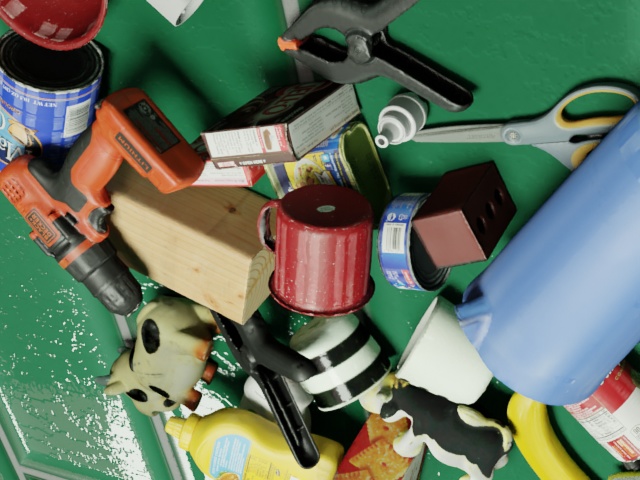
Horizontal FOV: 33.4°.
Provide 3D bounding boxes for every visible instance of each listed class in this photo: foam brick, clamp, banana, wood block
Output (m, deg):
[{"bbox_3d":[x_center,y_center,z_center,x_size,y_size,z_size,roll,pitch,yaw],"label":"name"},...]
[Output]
[{"bbox_3d":[0.121,-0.020,0.888,0.051,0.078,0.053,-14,116,39],"label":"foam brick"},{"bbox_3d":[0.046,-0.153,0.862,0.172,0.039,0.120,1,119,40],"label":"clamp"},{"bbox_3d":[0.225,0.205,1.015,0.070,0.037,0.197,4,131,54],"label":"banana"},{"bbox_3d":[-0.138,-0.015,1.058,0.206,0.090,0.090,25,134,16],"label":"wood block"},{"bbox_3d":[-0.057,0.112,1.072,0.210,0.036,0.165,53,155,30],"label":"clamp"}]

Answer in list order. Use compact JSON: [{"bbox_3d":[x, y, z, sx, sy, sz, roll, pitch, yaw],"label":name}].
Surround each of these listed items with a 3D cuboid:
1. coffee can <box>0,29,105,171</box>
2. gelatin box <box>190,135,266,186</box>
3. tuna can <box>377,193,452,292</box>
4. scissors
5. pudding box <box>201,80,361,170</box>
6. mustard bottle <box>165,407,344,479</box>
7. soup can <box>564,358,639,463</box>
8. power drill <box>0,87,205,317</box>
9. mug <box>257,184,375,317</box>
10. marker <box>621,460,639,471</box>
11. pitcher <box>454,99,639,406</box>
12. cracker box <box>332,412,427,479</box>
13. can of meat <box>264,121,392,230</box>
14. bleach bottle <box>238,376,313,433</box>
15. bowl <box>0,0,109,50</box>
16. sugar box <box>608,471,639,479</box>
[{"bbox_3d":[-0.271,-0.126,1.051,0.103,0.102,0.140,31,135,10],"label":"coffee can"},{"bbox_3d":[-0.082,-0.079,0.981,0.089,0.073,0.030,1,123,34],"label":"gelatin box"},{"bbox_3d":[0.084,0.001,0.923,0.034,0.086,0.086,3,125,34],"label":"tuna can"},{"bbox_3d":[0.172,-0.072,0.857,0.202,0.016,0.096,-15,114,41],"label":"scissors"},{"bbox_3d":[-0.031,-0.100,0.903,0.090,0.113,0.039,-3,117,35],"label":"pudding box"},{"bbox_3d":[-0.075,0.229,1.144,0.192,0.058,0.096,18,127,7],"label":"mustard bottle"},{"bbox_3d":[0.251,0.136,0.929,0.102,0.068,0.069,45,136,-5],"label":"soup can"},{"bbox_3d":[-0.191,-0.035,0.978,0.188,0.057,0.184,-37,97,33],"label":"power drill"},{"bbox_3d":[-0.006,0.001,0.908,0.117,0.093,0.081,26,129,33],"label":"mug"},{"bbox_3d":[0.258,0.166,0.982,0.020,0.020,0.121,-29,104,44],"label":"marker"},{"bbox_3d":[0.226,0.008,0.799,0.145,0.149,0.243,40,135,9],"label":"pitcher"},{"bbox_3d":[0.035,0.292,1.093,0.072,0.213,0.164,23,133,16],"label":"cracker box"},{"bbox_3d":[0.009,-0.053,0.953,0.084,0.057,0.102,-5,121,34],"label":"can of meat"},{"bbox_3d":[-0.050,0.222,1.206,0.102,0.068,0.251,26,132,10],"label":"bleach bottle"},{"bbox_3d":[-0.243,-0.256,0.964,0.162,0.055,0.162,18,132,22],"label":"bowl"},{"bbox_3d":[0.339,0.293,1.002,0.094,0.048,0.176,-11,118,36],"label":"sugar box"}]
